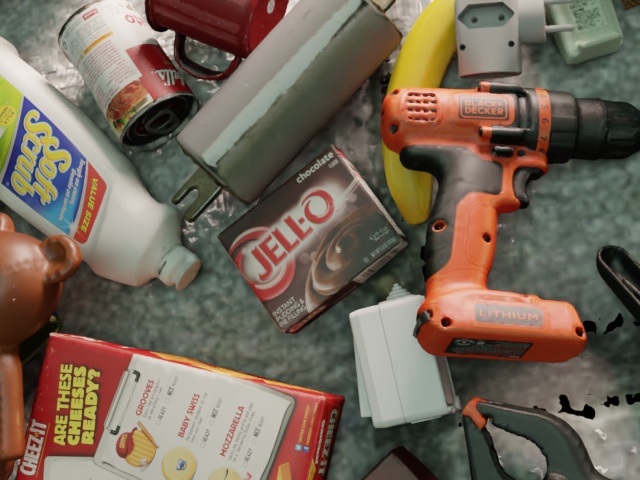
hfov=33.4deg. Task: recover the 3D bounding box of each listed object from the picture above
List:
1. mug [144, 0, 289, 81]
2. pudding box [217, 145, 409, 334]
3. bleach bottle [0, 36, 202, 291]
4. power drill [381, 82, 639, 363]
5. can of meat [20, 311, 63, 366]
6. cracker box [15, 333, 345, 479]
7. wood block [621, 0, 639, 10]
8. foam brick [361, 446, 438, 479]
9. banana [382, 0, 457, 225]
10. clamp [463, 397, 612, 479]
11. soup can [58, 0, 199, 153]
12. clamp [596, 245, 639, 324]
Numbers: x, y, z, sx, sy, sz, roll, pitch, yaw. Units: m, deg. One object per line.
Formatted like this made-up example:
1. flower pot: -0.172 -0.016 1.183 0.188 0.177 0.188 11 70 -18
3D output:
1. mug: -0.076 -0.175 0.800 0.081 0.093 0.117 24 114 11
2. pudding box: -0.005 0.001 0.777 0.113 0.039 0.090 -38 75 7
3. bleach bottle: -0.190 -0.052 0.822 0.251 0.068 0.102 36 95 14
4. power drill: 0.131 -0.016 0.705 0.184 0.057 0.187 2 67 0
5. can of meat: -0.262 0.063 0.828 0.102 0.057 0.084 -43 77 6
6. cracker box: -0.104 0.168 0.764 0.214 0.072 0.164 11 84 17
7. wood block: 0.215 -0.279 0.731 0.091 0.090 0.206 -20 78 12
8. foam brick: 0.044 0.186 0.731 0.078 0.053 0.051 -45 74 5
9. banana: 0.083 -0.111 0.770 0.070 0.037 0.198 25 89 17
10. clamp: 0.153 0.180 0.712 0.171 0.039 0.120 38 89 16
11. soup can: -0.148 -0.127 0.818 0.068 0.068 0.102 -37 74 7
12. clamp: 0.251 0.088 0.672 0.036 0.165 0.210 -19 99 -22
